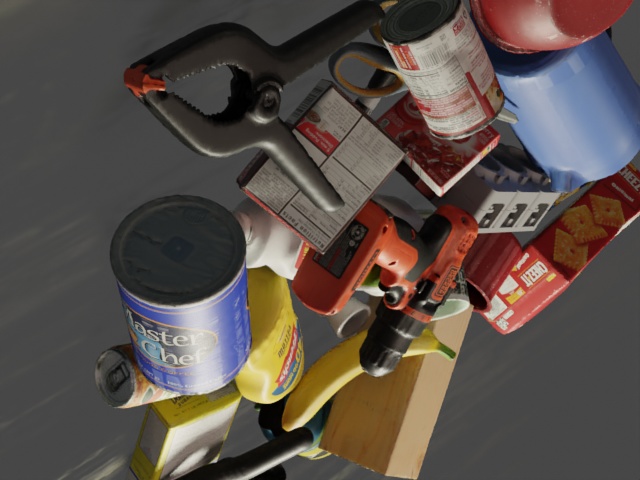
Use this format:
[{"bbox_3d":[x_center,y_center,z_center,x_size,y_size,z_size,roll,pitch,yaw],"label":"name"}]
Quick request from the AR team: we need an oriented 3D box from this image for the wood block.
[{"bbox_3d":[0.085,0.150,1.184,0.090,0.090,0.206,27,80,-59],"label":"wood block"}]

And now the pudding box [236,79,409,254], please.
[{"bbox_3d":[0.002,-0.059,0.864,0.090,0.039,0.113,40,92,-17],"label":"pudding box"}]

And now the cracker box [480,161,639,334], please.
[{"bbox_3d":[0.304,0.010,1.326,0.213,0.072,0.164,-37,170,-33],"label":"cracker box"}]

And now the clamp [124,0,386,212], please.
[{"bbox_3d":[-0.043,-0.094,0.769,0.209,0.036,0.164,-7,110,-38],"label":"clamp"}]

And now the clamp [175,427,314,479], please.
[{"bbox_3d":[-0.092,0.250,1.114,0.171,0.039,0.120,-16,149,-18],"label":"clamp"}]

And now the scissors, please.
[{"bbox_3d":[0.101,-0.149,0.890,0.201,0.016,0.096,3,119,-28],"label":"scissors"}]

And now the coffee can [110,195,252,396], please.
[{"bbox_3d":[-0.107,0.047,0.853,0.102,0.103,0.140,-32,151,-22],"label":"coffee can"}]

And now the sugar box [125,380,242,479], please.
[{"bbox_3d":[-0.145,0.214,1.099,0.093,0.048,0.176,-19,147,-39],"label":"sugar box"}]

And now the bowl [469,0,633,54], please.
[{"bbox_3d":[0.193,-0.205,0.806,0.161,0.055,0.162,-18,132,-22],"label":"bowl"}]

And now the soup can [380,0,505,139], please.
[{"bbox_3d":[0.097,-0.139,0.839,0.068,0.069,0.102,-40,128,-8],"label":"soup can"}]

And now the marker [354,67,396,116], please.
[{"bbox_3d":[0.029,-0.103,0.924,0.020,0.020,0.121,4,126,-55],"label":"marker"}]

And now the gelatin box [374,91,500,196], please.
[{"bbox_3d":[0.104,-0.096,0.957,0.073,0.089,0.030,-42,166,-6],"label":"gelatin box"}]

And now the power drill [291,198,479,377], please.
[{"bbox_3d":[0.055,0.039,0.973,0.187,0.057,0.184,17,104,-56],"label":"power drill"}]

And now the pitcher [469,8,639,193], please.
[{"bbox_3d":[0.226,-0.163,1.010,0.145,0.149,0.242,-33,152,13],"label":"pitcher"}]

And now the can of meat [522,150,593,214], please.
[{"bbox_3d":[0.273,-0.083,1.243,0.083,0.057,0.102,-34,151,-17],"label":"can of meat"}]

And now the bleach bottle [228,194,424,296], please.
[{"bbox_3d":[-0.006,0.001,0.974,0.250,0.068,0.103,3,125,-52],"label":"bleach bottle"}]

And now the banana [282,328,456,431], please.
[{"bbox_3d":[0.041,0.133,1.106,0.198,0.069,0.037,-24,-173,3],"label":"banana"}]

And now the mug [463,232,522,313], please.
[{"bbox_3d":[0.172,0.024,1.225,0.081,0.093,0.117,-53,-168,-17],"label":"mug"}]

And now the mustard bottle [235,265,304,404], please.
[{"bbox_3d":[-0.052,0.107,1.045,0.191,0.058,0.096,76,29,-60],"label":"mustard bottle"}]

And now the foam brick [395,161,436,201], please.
[{"bbox_3d":[0.105,-0.087,1.012,0.078,0.053,0.051,-50,152,7],"label":"foam brick"}]
